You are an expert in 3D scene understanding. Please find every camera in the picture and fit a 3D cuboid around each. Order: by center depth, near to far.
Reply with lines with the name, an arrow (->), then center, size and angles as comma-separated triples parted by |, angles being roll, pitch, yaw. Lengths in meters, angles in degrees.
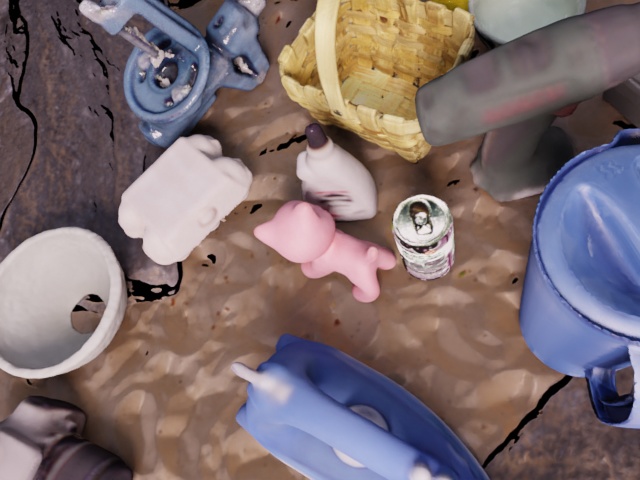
camera -> -0.265, 0.240, 0.555 | 0.136, 0.101, 0.143 | 17, 74, 19

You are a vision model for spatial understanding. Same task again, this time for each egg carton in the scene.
egg carton -> -0.153, -0.047, 0.656 | 0.107, 0.069, 0.150 | 40, 82, 23

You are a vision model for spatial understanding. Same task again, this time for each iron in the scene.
iron -> 0.041, 0.170, 0.487 | 0.257, 0.142, 0.119 | 24, 77, 21

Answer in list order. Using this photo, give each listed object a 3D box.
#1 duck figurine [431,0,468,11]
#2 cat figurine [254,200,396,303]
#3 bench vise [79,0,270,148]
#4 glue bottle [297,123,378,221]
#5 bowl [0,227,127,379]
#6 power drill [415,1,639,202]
duck figurine -> 0.168, -0.318, 0.675 | 0.077, 0.086, 0.105 | 23, 76, 20
cat figurine -> 0.005, 0.002, 0.573 | 0.127, 0.118, 0.067 | 20, 75, 20
bench vise -> -0.162, -0.229, 0.646 | 0.121, 0.220, 0.207 | 25, 77, 21
glue bottle -> 0.010, -0.067, 0.568 | 0.078, 0.173, 0.037 | -5, 68, 12
bowl -> -0.280, 0.074, 0.637 | 0.167, 0.075, 0.167 | -5, 68, 12
power drill -> 0.204, -0.118, 0.522 | 0.229, 0.209, 0.075 | -14, 67, 8
